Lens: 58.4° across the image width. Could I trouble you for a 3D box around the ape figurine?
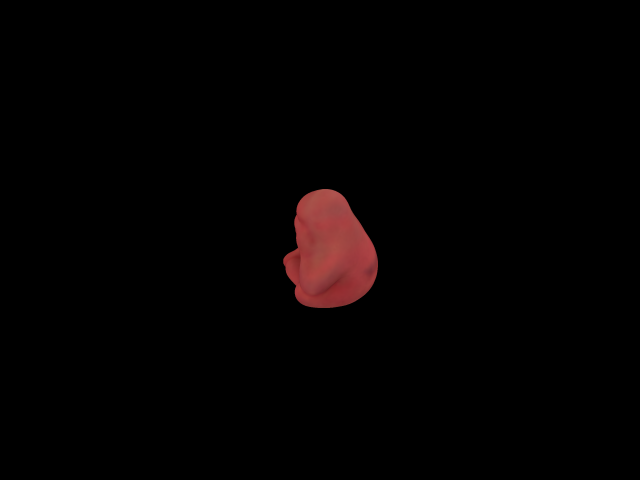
[{"bbox_3d":[0.004,0.001,0.400,0.076,0.092,0.078,13,47,13],"label":"ape figurine"}]
